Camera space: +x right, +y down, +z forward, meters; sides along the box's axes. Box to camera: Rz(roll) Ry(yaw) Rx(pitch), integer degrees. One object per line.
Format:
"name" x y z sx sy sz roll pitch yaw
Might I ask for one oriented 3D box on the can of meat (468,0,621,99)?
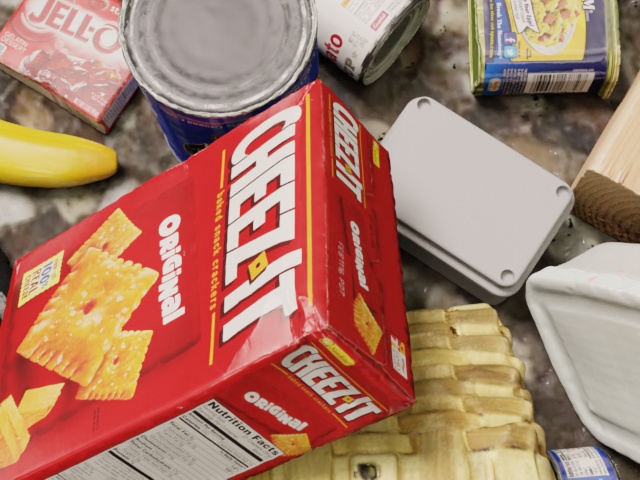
"can of meat" 0.135 -0.138 0.654 0.084 0.057 0.102 -1 77 3

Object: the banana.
"banana" -0.220 -0.079 0.661 0.198 0.037 0.069 35 83 8

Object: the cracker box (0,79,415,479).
"cracker box" -0.067 0.038 0.516 0.214 0.072 0.164 -29 39 24

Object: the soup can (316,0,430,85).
"soup can" 0.008 -0.152 0.655 0.102 0.068 0.068 39 82 8

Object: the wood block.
"wood block" 0.237 -0.093 0.625 0.091 0.090 0.206 31 81 8

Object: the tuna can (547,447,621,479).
"tuna can" 0.141 0.155 0.577 0.033 0.086 0.086 -5 78 -1

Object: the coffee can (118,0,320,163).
"coffee can" -0.050 -0.096 0.607 0.103 0.140 0.103 0 78 1

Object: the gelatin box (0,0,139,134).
"gelatin box" -0.152 -0.122 0.672 0.089 0.030 0.073 32 81 8
